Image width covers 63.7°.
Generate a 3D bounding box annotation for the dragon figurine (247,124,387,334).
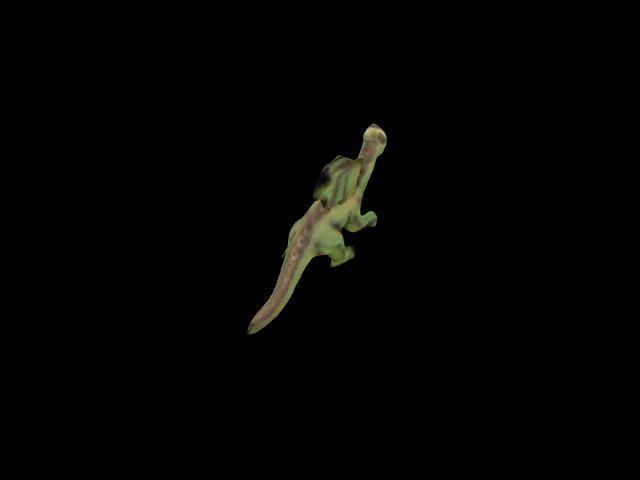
[{"bbox_3d":[0.003,-0.043,0.850,0.123,0.418,0.237,27,-31,17],"label":"dragon figurine"}]
